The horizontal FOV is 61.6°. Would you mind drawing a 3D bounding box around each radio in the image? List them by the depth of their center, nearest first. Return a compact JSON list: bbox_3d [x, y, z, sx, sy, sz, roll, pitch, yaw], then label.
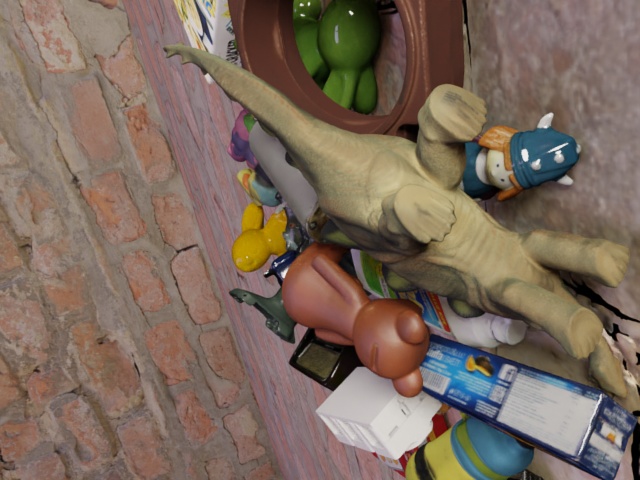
[{"bbox_3d":[0.033,0.178,0.884,0.073,0.131,0.230,33,167,-13],"label":"radio"}]

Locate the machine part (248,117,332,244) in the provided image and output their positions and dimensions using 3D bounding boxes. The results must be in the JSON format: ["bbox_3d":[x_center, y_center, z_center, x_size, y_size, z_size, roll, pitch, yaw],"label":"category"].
[{"bbox_3d":[-0.016,-0.076,0.609,0.243,0.079,0.079,54,157,41],"label":"machine part"}]

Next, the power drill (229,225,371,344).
[{"bbox_3d":[-0.031,0.023,0.751,0.232,0.207,0.086,46,158,-11],"label":"power drill"}]

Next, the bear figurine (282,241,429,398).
[{"bbox_3d":[0.054,0.071,0.596,0.196,0.132,0.120,19,129,38],"label":"bear figurine"}]

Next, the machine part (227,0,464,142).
[{"bbox_3d":[0.020,-0.180,0.485,0.201,0.087,0.201,12,125,34],"label":"machine part"}]

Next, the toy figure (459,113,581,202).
[{"bbox_3d":[0.143,-0.062,0.449,0.064,0.058,0.154,38,169,-20],"label":"toy figure"}]

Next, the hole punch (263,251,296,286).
[{"bbox_3d":[-0.008,0.064,0.903,0.092,0.142,0.115,43,163,56],"label":"hole punch"}]

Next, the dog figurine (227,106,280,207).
[{"bbox_3d":[-0.084,-0.175,0.891,0.191,0.108,0.219,64,159,15],"label":"dog figurine"}]

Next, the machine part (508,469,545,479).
[{"bbox_3d":[0.215,0.290,0.625,0.084,0.039,0.139,41,155,-4],"label":"machine part"}]

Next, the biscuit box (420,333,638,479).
[{"bbox_3d":[0.174,0.146,0.500,0.062,0.059,0.203,34,168,-27],"label":"biscuit box"}]

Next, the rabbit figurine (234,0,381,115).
[{"bbox_3d":[0.002,-0.206,0.604,0.170,0.121,0.159,-2,112,55],"label":"rabbit figurine"}]

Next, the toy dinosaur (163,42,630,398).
[{"bbox_3d":[0.064,-0.026,0.429,0.471,0.105,0.198,42,162,-6],"label":"toy dinosaur"}]

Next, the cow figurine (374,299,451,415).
[{"bbox_3d":[0.118,0.155,0.730,0.167,0.068,0.098,67,162,7],"label":"cow figurine"}]

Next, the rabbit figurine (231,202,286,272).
[{"bbox_3d":[-0.086,-0.007,0.971,0.163,0.173,0.121,45,155,42],"label":"rabbit figurine"}]

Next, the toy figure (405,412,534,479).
[{"bbox_3d":[0.165,0.230,0.583,0.082,0.089,0.180,-90,25,-45],"label":"toy figure"}]

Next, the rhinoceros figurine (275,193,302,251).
[{"bbox_3d":[-0.002,-0.003,0.835,0.190,0.112,0.073,62,164,-4],"label":"rhinoceros figurine"}]
